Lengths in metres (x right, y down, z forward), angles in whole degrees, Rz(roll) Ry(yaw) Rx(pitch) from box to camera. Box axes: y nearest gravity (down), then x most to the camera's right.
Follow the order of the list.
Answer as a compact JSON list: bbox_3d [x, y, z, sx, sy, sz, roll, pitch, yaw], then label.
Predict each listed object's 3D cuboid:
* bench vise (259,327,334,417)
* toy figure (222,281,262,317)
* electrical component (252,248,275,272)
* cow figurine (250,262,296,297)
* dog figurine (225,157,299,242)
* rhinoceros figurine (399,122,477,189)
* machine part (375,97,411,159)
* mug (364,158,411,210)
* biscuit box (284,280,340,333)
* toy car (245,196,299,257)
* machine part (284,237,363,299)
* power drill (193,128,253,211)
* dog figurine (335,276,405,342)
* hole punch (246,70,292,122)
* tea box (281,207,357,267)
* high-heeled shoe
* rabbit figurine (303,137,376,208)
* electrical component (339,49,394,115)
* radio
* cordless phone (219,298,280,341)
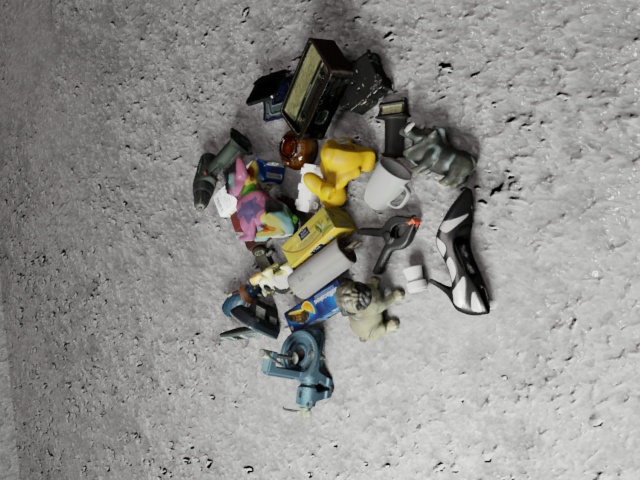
[{"bbox_3d":[-0.063,0.314,1.304,0.129,0.240,0.223,8,78,41],"label":"bench vise"},{"bbox_3d":[-0.218,0.162,1.529,0.154,0.064,0.058,-39,29,26],"label":"toy figure"},{"bbox_3d":[-0.152,0.066,1.501,0.094,0.021,0.063,-42,65,28],"label":"electrical component"},{"bbox_3d":[-0.108,0.110,1.438,0.167,0.068,0.098,-20,101,37],"label":"cow figurine"},{"bbox_3d":[-0.153,-0.106,1.373,0.192,0.108,0.219,-10,88,30],"label":"dog figurine"},{"bbox_3d":[0.246,-0.189,1.163,0.190,0.073,0.112,40,114,31],"label":"rhinoceros figurine"},{"bbox_3d":[0.169,-0.257,1.248,0.084,0.039,0.138,-3,85,30],"label":"machine part"},{"bbox_3d":[0.157,-0.114,1.234,0.110,0.081,0.107,48,128,22],"label":"mug"},{"bbox_3d":[0.001,0.168,1.355,0.203,0.059,0.063,-35,69,32],"label":"biscuit box"},{"bbox_3d":[-0.130,-0.038,1.465,0.202,0.053,0.089,-40,56,24],"label":"toy car"},{"bbox_3d":[0.004,0.070,1.312,0.243,0.079,0.079,-37,67,22],"label":"machine part"},{"bbox_3d":[-0.284,-0.206,1.535,0.207,0.086,0.232,-47,31,23],"label":"power drill"},{"bbox_3d":[0.085,0.165,1.208,0.121,0.190,0.172,14,99,37],"label":"dog figurine"},{"bbox_3d":[-0.123,-0.390,1.460,0.142,0.092,0.116,-6,55,40],"label":"hole punch"},{"bbox_3d":[-0.003,-0.004,1.339,0.169,0.098,0.068,-42,64,31],"label":"tea box"},{"bbox_3d":[0.313,0.029,1.105,0.145,0.086,0.248,25,109,33],"label":"high-heeled shoe"},{"bbox_3d":[0.042,-0.146,1.291,0.122,0.162,0.173,30,125,22],"label":"rabbit figurine"},{"bbox_3d":[0.097,-0.371,1.294,0.134,0.058,0.115,-33,67,32],"label":"electrical component"},{"bbox_3d":[-0.012,-0.362,1.321,0.131,0.073,0.229,61,143,28],"label":"radio"},{"bbox_3d":[-0.215,0.232,1.459,0.184,0.146,0.089,-17,60,24],"label":"cordless phone"}]
